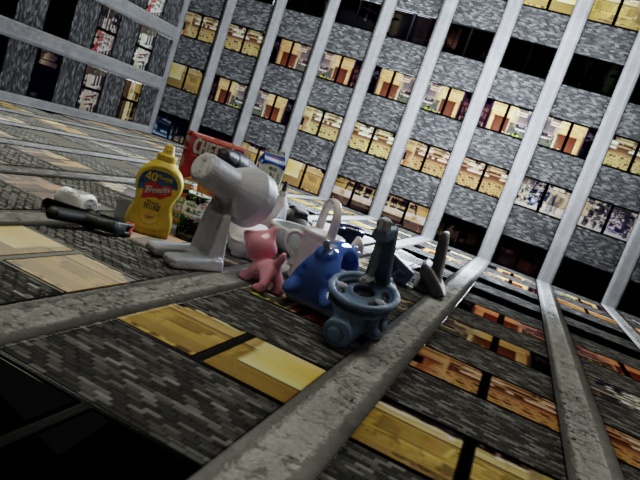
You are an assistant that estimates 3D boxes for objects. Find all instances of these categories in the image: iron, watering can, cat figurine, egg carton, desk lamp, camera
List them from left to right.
[{"bbox_3d":[-0.197,-0.053,1.099,0.117,0.213,0.204,25,11,35],"label":"desk lamp"},{"bbox_3d":[-0.164,-0.001,1.323,0.107,0.069,0.150,16,9,-20],"label":"egg carton"},{"bbox_3d":[-0.105,0.030,1.103,0.067,0.118,0.127,12,11,-39],"label":"cat figurine"},{"bbox_3d":[-0.080,-0.045,1.668,0.143,0.101,0.136,16,9,-21],"label":"camera"},{"bbox_3d":[0.011,0.004,1.257,0.173,0.194,0.100,11,12,-41],"label":"watering can"},{"bbox_3d":[0.033,0.063,1.117,0.118,0.141,0.259,22,9,20],"label":"iron"}]

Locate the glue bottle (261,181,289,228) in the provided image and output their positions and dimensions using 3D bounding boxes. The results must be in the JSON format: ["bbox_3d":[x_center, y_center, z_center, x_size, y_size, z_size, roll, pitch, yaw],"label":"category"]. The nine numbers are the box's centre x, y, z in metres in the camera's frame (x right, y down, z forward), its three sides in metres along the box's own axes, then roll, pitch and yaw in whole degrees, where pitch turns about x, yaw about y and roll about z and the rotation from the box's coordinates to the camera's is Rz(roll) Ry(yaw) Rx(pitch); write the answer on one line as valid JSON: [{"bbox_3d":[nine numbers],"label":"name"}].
[{"bbox_3d":[-0.115,-0.078,1.556,0.037,0.173,0.078,24,10,27],"label":"glue bottle"}]

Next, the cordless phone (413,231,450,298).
[{"bbox_3d":[0.337,0.063,1.616,0.094,0.185,0.148,20,9,8],"label":"cordless phone"}]

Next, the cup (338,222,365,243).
[{"bbox_3d":[0.075,0.002,1.729,0.091,0.095,0.118,24,10,28],"label":"cup"}]

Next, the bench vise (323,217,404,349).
[{"bbox_3d":[0.083,0.063,0.966,0.121,0.220,0.207,20,9,6],"label":"bench vise"}]

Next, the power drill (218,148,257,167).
[{"bbox_3d":[-0.239,-0.141,1.561,0.075,0.208,0.230,21,9,14],"label":"power drill"}]

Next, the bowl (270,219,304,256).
[{"bbox_3d":[-0.060,0.005,1.488,0.167,0.075,0.167,19,9,-3],"label":"bowl"}]

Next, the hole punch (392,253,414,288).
[{"bbox_3d":[0.213,0.072,1.607,0.101,0.091,0.108,17,9,-12],"label":"hole punch"}]
